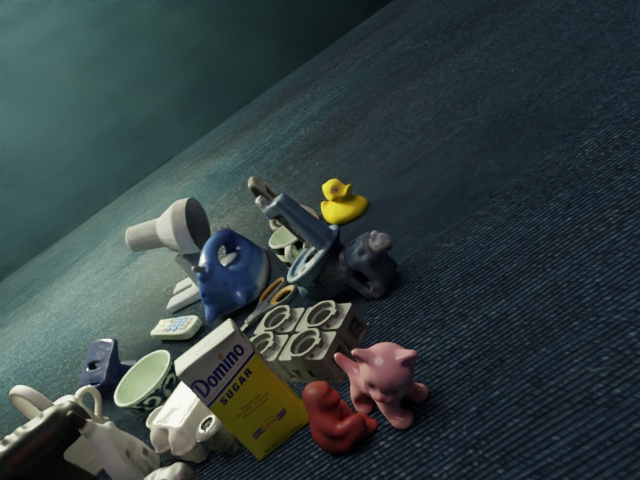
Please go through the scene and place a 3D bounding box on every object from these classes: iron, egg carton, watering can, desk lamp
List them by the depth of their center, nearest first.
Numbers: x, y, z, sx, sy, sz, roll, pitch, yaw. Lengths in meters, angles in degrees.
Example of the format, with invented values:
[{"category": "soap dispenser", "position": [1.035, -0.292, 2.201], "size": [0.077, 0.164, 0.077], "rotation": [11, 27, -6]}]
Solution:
[{"category": "egg carton", "position": [-0.187, 0.263, 0.873], "size": [0.107, 0.069, 0.150], "rotation": [-13, 34, 41]}, {"category": "watering can", "position": [-0.443, 0.318, 0.960], "size": [0.100, 0.194, 0.173], "rotation": [-26, 27, 22]}, {"category": "iron", "position": [-0.187, 0.042, 1.171], "size": [0.118, 0.142, 0.258], "rotation": [-27, 26, 19]}, {"category": "desk lamp", "position": [-0.311, 0.029, 1.268], "size": [0.203, 0.214, 0.118], "rotation": [-27, 27, 19]}]

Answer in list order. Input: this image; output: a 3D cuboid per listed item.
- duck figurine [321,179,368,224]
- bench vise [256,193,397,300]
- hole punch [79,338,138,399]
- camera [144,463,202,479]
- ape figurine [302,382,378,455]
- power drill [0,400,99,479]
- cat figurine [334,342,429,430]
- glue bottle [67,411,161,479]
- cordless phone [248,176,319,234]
[{"category": "duck figurine", "position": [0.037, -0.085, 1.169], "size": [0.104, 0.086, 0.078], "rotation": [-11, 35, 43]}, {"category": "bench vise", "position": [0.010, -0.004, 0.902], "size": [0.207, 0.220, 0.121], "rotation": [-24, 28, 25]}, {"category": "hole punch", "position": [-0.444, 0.265, 1.177], "size": [0.108, 0.091, 0.101], "rotation": [-16, 32, 37]}, {"category": "camera", "position": [-0.219, 0.362, 0.704], "size": [0.136, 0.101, 0.143], "rotation": [-29, 26, 16]}, {"category": "ape figurine", "position": [0.013, 0.206, 0.687], "size": [0.076, 0.092, 0.077], "rotation": [-35, 25, 4]}, {"category": "power drill", "position": [-0.392, 0.357, 0.809], "size": [0.075, 0.209, 0.230], "rotation": [-4, 40, 49]}, {"category": "cat figurine", "position": [0.068, 0.157, 0.671], "size": [0.127, 0.118, 0.067], "rotation": [0, 43, 52]}, {"category": "glue bottle", "position": [-0.301, 0.301, 0.829], "size": [0.037, 0.173, 0.078], "rotation": [-34, 25, 6]}, {"category": "cordless phone", "position": [-0.081, -0.072, 1.180], "size": [0.094, 0.185, 0.147], "rotation": [-34, 25, 6]}]
